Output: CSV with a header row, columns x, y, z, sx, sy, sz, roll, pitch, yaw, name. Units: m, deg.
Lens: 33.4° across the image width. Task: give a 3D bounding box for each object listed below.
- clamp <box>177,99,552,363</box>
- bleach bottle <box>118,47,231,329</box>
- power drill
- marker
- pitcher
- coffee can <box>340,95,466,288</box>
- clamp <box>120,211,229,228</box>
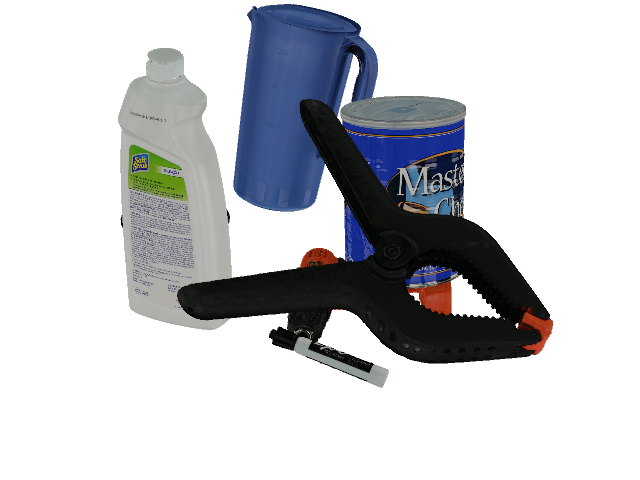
x,y,z,sx,sy,sz,roll,pitch,yaw,name
0.032,0.020,0.631,0.210,0.164,0.036,32,-22,15,clamp
-0.124,-0.044,0.935,0.103,0.251,0.068,11,33,12,bleach bottle
0.057,0.063,1.233,0.188,0.057,0.184,1,28,6,power drill
0.007,0.111,1.031,0.121,0.020,0.020,21,4,12,marker
-0.028,-0.160,1.311,0.144,0.243,0.149,5,23,-15,pitcher
0.070,-0.043,0.894,0.103,0.140,0.103,-2,18,0,coffee can
-0.148,0.011,1.142,0.120,0.039,0.171,-12,38,-7,clamp
